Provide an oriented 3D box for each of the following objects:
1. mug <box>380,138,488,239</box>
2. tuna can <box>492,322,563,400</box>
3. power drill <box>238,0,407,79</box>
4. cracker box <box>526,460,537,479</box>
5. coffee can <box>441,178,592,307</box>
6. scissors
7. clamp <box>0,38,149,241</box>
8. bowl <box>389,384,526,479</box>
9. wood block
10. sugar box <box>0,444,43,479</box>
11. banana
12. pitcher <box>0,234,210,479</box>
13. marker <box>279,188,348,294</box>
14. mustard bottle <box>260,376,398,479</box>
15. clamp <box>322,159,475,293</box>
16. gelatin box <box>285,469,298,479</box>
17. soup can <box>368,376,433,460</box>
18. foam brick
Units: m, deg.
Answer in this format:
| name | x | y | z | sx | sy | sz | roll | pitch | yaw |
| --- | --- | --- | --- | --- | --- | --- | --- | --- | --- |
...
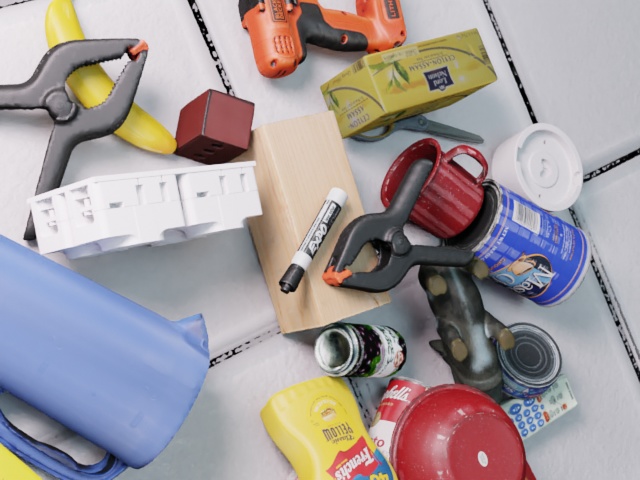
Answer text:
| name | x | y | z | sx | sy | sz | roll | pitch | yaw |
| --- | --- | --- | --- | --- | --- | --- | --- | --- | --- |
| mug | 0.136 | -0.061 | 1.187 | 0.081 | 0.117 | 0.093 | 34 | 31 | -26 |
| tuna can | 0.235 | 0.138 | 1.230 | 0.086 | 0.034 | 0.086 | 9 | 57 | -14 |
| power drill | -0.004 | -0.267 | 1.176 | 0.187 | 0.057 | 0.184 | -6 | 78 | -29 |
| cracker box | 0.150 | 0.328 | 1.128 | 0.213 | 0.072 | 0.164 | -31 | 95 | -27 |
| coffee can | 0.226 | 0.004 | 1.230 | 0.140 | 0.103 | 0.102 | 26 | 67 | -24 |
| scissors | 0.105 | -0.155 | 1.243 | 0.201 | 0.016 | 0.096 | -6 | 83 | -32 |
| clamp | -0.240 | -0.111 | 0.989 | 0.209 | 0.036 | 0.164 | -33 | 101 | -14 |
| bowl | 0.152 | 0.223 | 1.079 | 0.161 | 0.055 | 0.162 | 6 | 74 | -23 |
| wood block | -0.013 | -0.018 | 1.098 | 0.090 | 0.090 | 0.206 | -16 | 89 | -33 |
| sugar box | -0.296 | 0.215 | 0.904 | 0.176 | 0.048 | 0.093 | 45 | 61 | -17 |
| banana | -0.213 | -0.160 | 1.039 | 0.069 | 0.037 | 0.198 | -34 | 98 | -29 |
| pitcher | -0.232 | 0.098 | 0.928 | 0.242 | 0.145 | 0.149 | 32 | 47 | -18 |
| marker | -0.007 | 0.001 | 1.033 | 0.020 | 0.020 | 0.121 | 38 | 64 | -19 |
| mustard bottle | 0.023 | 0.228 | 1.042 | 0.096 | 0.058 | 0.192 | -10 | 58 | -37 |
| clamp | 0.081 | 0.009 | 1.072 | 0.171 | 0.039 | 0.120 | -39 | 96 | -24 |
| gelatin box | -0.020 | 0.281 | 1.065 | 0.089 | 0.030 | 0.073 | -45 | 104 | -30 |
| soup can | 0.086 | 0.205 | 1.124 | 0.068 | 0.069 | 0.102 | 35 | 64 | -20 |
| foam brick | -0.107 | -0.111 | 1.069 | 0.052 | 0.078 | 0.051 | 15 | 73 | -26 |
